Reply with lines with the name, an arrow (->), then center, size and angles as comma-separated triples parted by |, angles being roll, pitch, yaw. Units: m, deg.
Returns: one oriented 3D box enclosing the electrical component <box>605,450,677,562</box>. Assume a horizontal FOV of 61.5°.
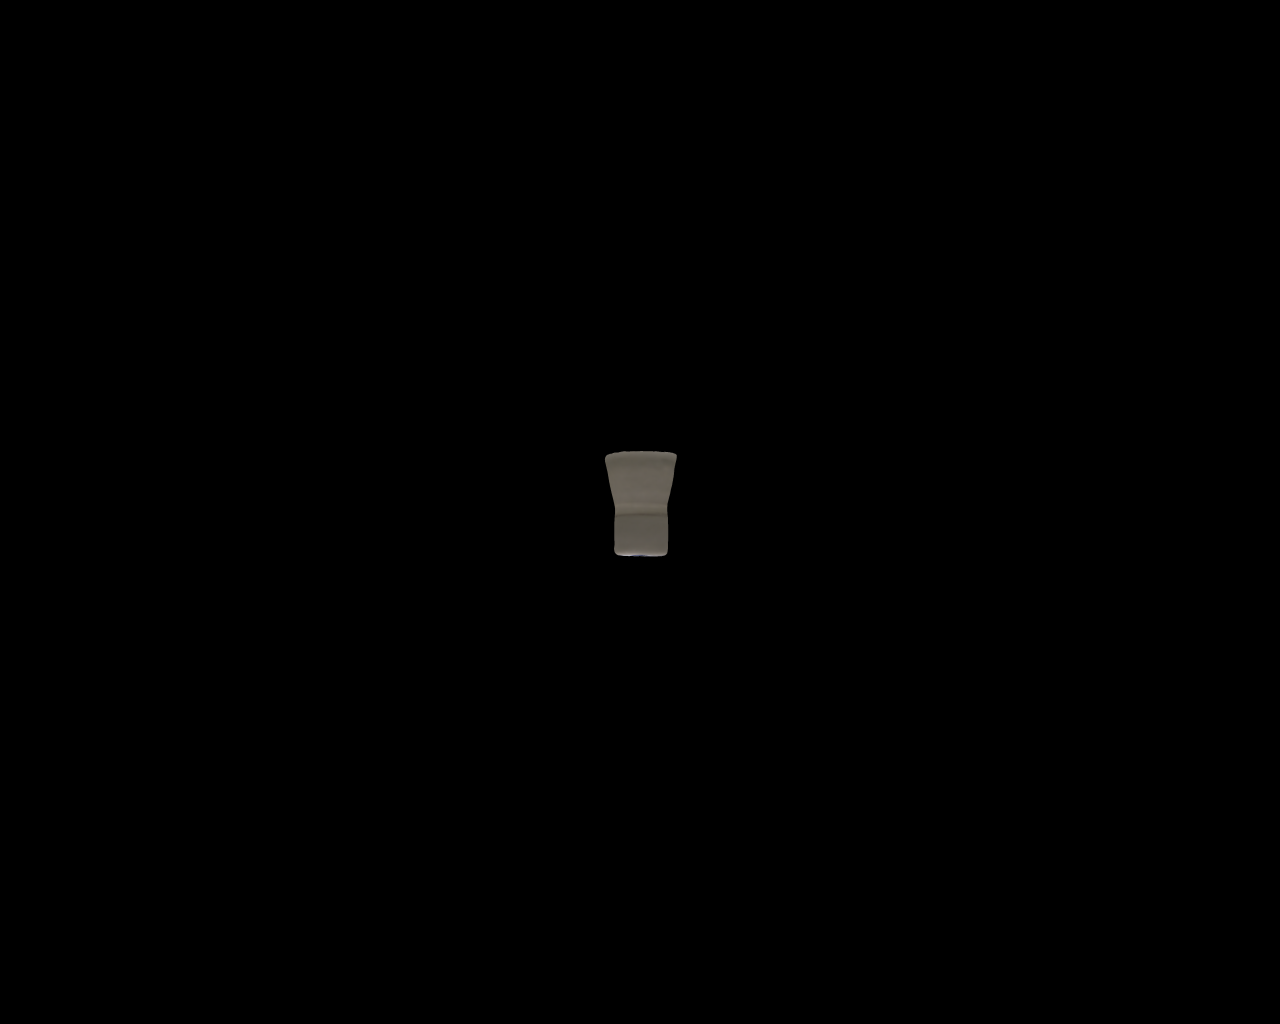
electrical component -> 0.001, -0.003, 0.650 | 0.044, 0.065, 0.044 | 0, -4, 0
